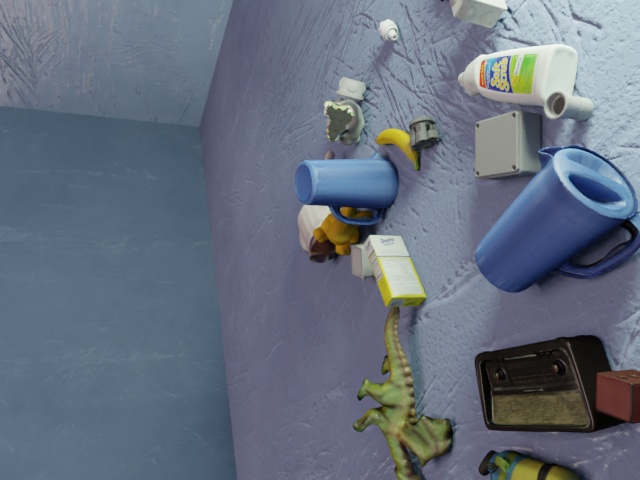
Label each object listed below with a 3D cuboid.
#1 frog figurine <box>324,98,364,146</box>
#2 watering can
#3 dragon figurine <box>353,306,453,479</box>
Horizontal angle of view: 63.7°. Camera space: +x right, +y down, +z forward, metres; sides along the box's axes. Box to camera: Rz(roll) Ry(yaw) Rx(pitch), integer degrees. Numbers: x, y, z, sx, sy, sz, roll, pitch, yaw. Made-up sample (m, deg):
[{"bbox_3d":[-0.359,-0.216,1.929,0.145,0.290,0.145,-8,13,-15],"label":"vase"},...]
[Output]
[{"bbox_3d":[0.073,-0.335,1.481,0.138,0.122,0.160,63,-166,5],"label":"frog figurine"},{"bbox_3d":[0.005,-0.079,1.574,0.229,0.104,0.340,-115,35,-43],"label":"watering can"},{"bbox_3d":[0.202,0.373,1.148,0.245,0.123,0.405,25,114,45],"label":"dragon figurine"}]
